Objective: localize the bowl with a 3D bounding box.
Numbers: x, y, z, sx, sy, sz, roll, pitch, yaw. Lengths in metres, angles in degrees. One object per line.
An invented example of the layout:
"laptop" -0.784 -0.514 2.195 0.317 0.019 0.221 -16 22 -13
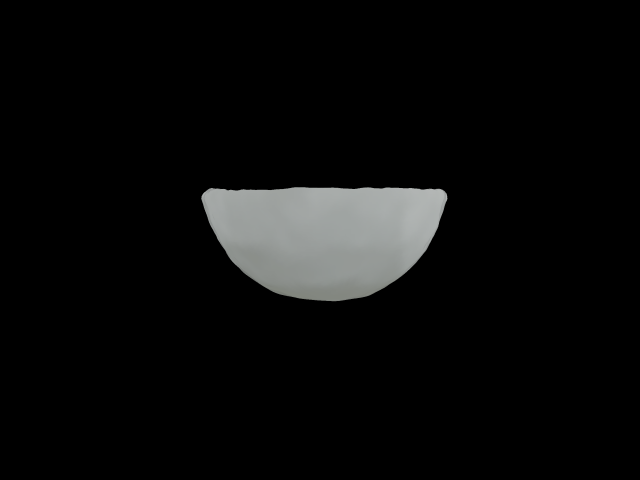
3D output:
"bowl" 0.004 0.001 0.400 0.167 0.075 0.167 0 3 0
